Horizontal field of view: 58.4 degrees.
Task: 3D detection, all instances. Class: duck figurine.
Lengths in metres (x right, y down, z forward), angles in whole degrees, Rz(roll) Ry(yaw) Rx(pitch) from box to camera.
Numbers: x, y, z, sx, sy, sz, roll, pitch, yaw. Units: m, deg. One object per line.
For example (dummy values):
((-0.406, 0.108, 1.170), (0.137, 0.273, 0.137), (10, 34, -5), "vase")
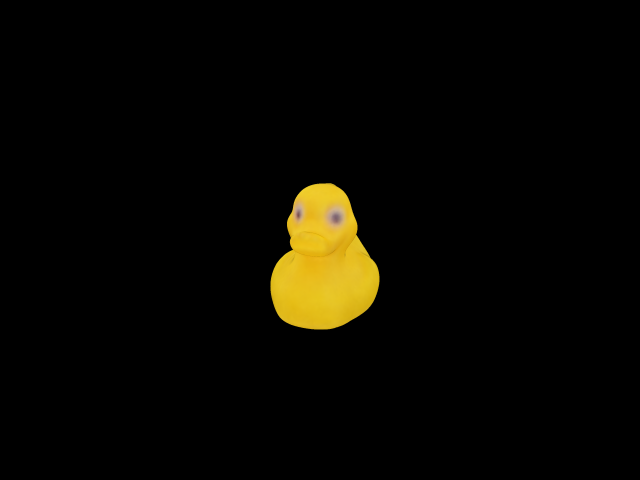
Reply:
((0.004, 0.001, 0.400), (0.077, 0.086, 0.105), (6, 23, 15), "duck figurine")
